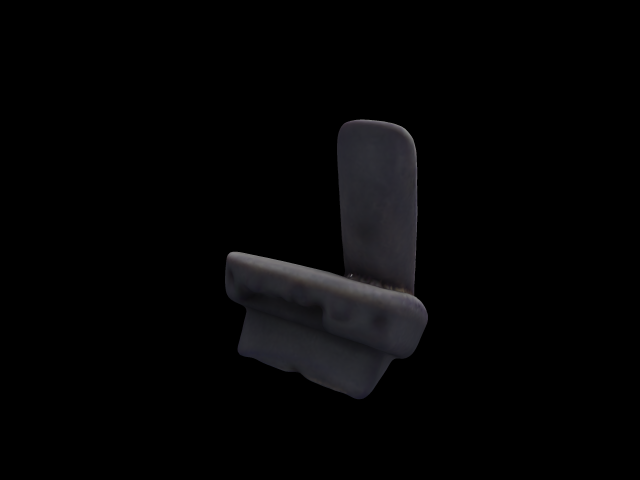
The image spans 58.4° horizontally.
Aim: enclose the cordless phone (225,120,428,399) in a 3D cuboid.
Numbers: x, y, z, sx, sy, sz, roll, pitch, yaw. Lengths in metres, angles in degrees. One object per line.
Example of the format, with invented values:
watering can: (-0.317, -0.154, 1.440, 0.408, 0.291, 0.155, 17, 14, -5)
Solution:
cordless phone: (0.004, 0.001, 0.400, 0.147, 0.185, 0.094, 11, 29, 21)
